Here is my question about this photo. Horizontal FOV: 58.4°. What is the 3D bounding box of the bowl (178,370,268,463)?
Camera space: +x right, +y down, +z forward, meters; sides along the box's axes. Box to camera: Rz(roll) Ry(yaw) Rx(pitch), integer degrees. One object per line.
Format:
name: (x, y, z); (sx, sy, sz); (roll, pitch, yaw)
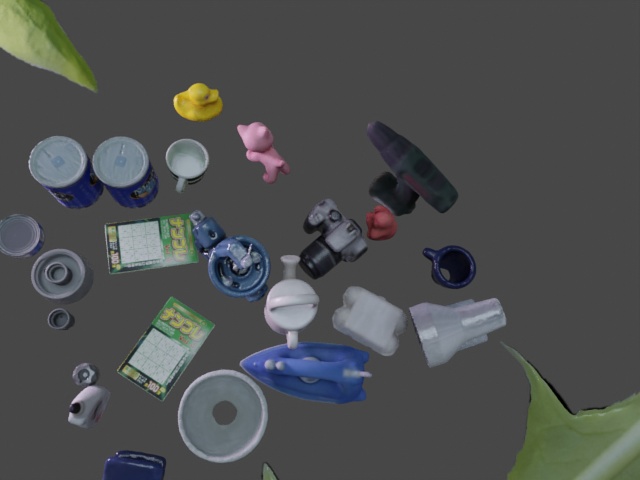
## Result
bowl: (-0.183, 0.335, 1.096); (0.167, 0.074, 0.167); (2, 76, -7)

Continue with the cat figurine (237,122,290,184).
cat figurine: (-0.117, -0.196, 1.215); (0.067, 0.117, 0.128); (-39, 84, -15)

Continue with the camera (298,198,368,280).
camera: (0.011, 0.004, 1.192); (0.137, 0.100, 0.143); (-40, 84, -15)

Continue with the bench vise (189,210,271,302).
bench vise: (-0.185, 0.028, 1.096); (0.207, 0.219, 0.121); (31, 74, 1)

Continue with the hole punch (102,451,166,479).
hole punch: (-0.337, 0.443, 1.039); (0.108, 0.091, 0.101); (10, 75, -5)

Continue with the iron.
iron: (-0.026, 0.251, 1.104); (0.258, 0.141, 0.119); (6, 75, -6)

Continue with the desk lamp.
desk lamp: (0.260, 0.170, 1.127); (0.203, 0.213, 0.118); (-16, 79, -11)

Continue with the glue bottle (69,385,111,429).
glue bottle: (-0.419, 0.299, 1.020); (0.037, 0.173, 0.078); (18, 74, -3)

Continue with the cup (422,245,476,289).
cup: (0.260, 0.059, 1.216); (0.118, 0.095, 0.092); (29, 74, 0)

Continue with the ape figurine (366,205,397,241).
ape figurine: (0.132, -0.037, 1.223); (0.076, 0.092, 0.078); (36, 74, 2)

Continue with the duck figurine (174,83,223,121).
duck figurine: (-0.264, -0.307, 1.238); (0.104, 0.086, 0.077); (-2, 76, -8)

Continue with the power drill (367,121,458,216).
power drill: (0.171, -0.131, 1.192); (0.229, 0.208, 0.076); (38, 74, 3)

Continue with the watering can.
watering can: (-0.057, 0.119, 1.105); (0.101, 0.194, 0.173); (-23, 80, -12)

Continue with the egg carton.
egg carton: (0.104, 0.166, 1.181); (0.150, 0.069, 0.107); (28, 74, 0)
